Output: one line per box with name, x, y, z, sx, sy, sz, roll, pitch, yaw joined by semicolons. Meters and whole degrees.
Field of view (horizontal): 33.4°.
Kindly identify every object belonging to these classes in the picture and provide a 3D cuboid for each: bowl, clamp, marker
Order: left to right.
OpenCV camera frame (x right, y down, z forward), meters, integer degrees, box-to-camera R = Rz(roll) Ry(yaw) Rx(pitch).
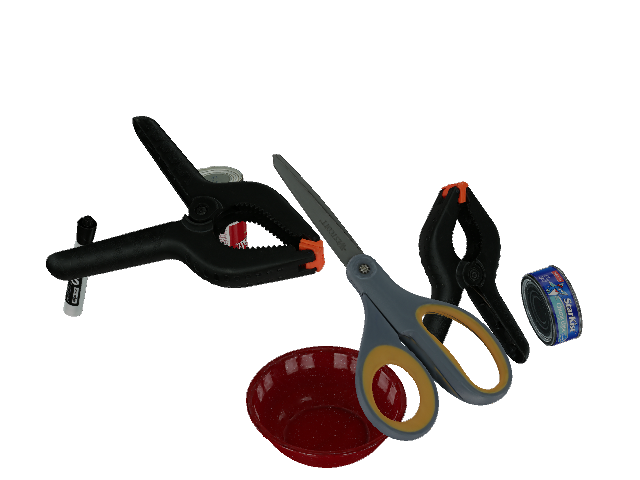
marker;-0.236;0.025;1.050;0.020;0.121;0.020;12;36;-9
clamp;-0.094;-0.023;0.850;0.210;0.164;0.036;10;-32;11
bowl;0.006;0.178;1.084;0.162;0.055;0.162;-1;34;0
clamp;0.117;0.038;0.930;0.120;0.171;0.039;-14;0;-33

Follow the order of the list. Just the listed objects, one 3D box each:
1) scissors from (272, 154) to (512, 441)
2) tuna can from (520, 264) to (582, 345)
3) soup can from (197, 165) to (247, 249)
scissors;0.018;0.036;0.622;0.202;0.096;0.016;38;-22;16
tuna can;0.255;0.073;1.182;0.033;0.086;0.086;-17;3;-9
soup can;-0.121;-0.029;1.254;0.068;0.102;0.068;-1;28;0
